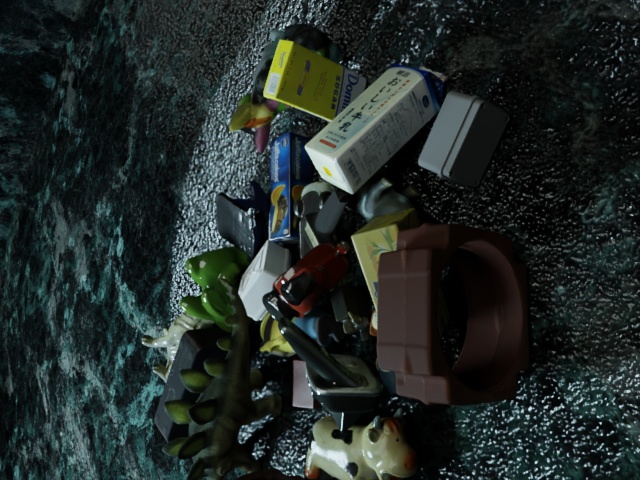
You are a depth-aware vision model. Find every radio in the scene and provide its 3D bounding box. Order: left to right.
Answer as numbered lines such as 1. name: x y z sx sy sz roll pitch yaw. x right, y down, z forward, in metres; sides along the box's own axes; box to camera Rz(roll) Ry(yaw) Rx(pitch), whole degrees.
1. radio: -0.238 0.292 1.082 0.073 0.131 0.229 30 105 44

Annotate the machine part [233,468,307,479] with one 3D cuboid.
1. machine part: -0.068 0.436 0.849 0.180 0.179 0.056 25 104 46

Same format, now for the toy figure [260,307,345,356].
1. toy figure: -0.033 0.154 0.927 0.180 0.082 0.089 -23 48 50

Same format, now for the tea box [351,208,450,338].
1. tea box: 0.112 0.052 0.723 0.068 0.098 0.169 -16 97 28

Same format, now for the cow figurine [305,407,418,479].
1. cow figurine: 0.062 0.308 0.797 0.195 0.085 0.127 -4 86 47

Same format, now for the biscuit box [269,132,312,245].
1. biscuit box: -0.054 -0.096 1.007 0.059 0.062 0.202 -12 74 44

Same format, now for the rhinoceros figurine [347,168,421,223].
1. rhinoceros figurine: 0.094 -0.045 0.831 0.112 0.073 0.190 -57 47 21

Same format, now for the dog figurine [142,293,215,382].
1. dog figurine: -0.261 0.219 1.158 0.190 0.121 0.172 -31 94 20

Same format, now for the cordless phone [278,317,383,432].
1. cordless phone: -0.002 0.174 0.791 0.089 0.184 0.147 -43 11 0

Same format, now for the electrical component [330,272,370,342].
1. electrical component: 0.051 0.103 0.846 0.045 0.078 0.102 -34 49 31

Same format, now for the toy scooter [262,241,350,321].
1. toy scooter: -0.015 0.060 0.832 0.075 0.135 0.184 46 155 3

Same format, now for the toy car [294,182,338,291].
1. toy car: -0.002 -0.003 0.941 0.074 0.056 0.201 -11 76 38

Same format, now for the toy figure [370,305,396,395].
1. toy figure: 0.108 0.147 0.796 0.064 0.057 0.154 -12 67 5

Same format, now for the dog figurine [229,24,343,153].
1. dog figurine: -0.075 -0.271 0.987 0.192 0.108 0.219 18 78 50

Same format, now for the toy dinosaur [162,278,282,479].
1. toy dinosaur: -0.170 0.297 0.960 0.105 0.198 0.471 15 95 44

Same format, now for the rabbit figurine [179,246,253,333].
1. rabbit figurine: -0.191 0.105 1.072 0.121 0.159 0.170 -27 79 30

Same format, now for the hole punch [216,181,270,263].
1. hole punch: -0.135 -0.041 1.054 0.116 0.092 0.142 38 136 28

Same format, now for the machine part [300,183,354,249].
1. machine part: 0.011 -0.036 0.863 0.138 0.039 0.084 -61 41 37

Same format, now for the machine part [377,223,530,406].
1. machine part: 0.160 0.087 0.640 0.087 0.201 0.201 -8 77 48
